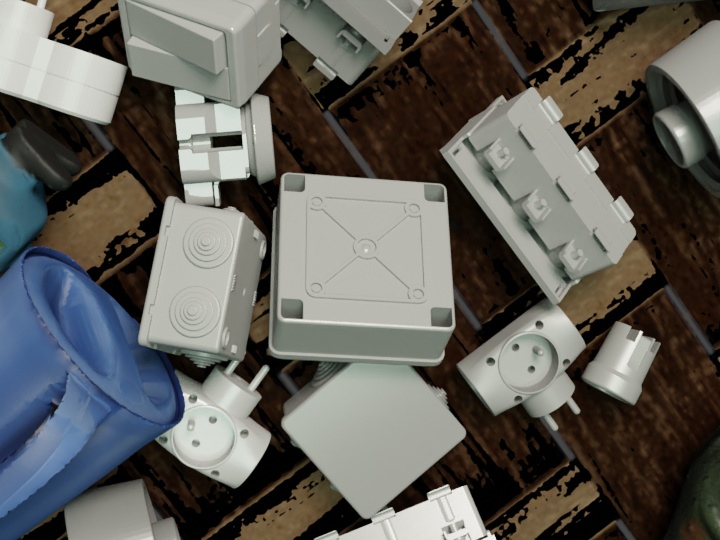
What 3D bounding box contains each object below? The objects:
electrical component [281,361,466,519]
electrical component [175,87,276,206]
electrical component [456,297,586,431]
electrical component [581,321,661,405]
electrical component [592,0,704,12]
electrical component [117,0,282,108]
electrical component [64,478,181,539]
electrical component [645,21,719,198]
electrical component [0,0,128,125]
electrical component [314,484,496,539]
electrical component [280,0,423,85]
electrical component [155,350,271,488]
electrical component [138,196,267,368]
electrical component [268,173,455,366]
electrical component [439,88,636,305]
[{"bbox_3d":[0.007,0.099,0.713,0.100,0.048,0.099,-40,100,-1],"label":"electrical component"},{"bbox_3d":[-0.083,-0.081,0.675,0.057,0.058,0.078,-5,97,-4],"label":"electrical component"},{"bbox_3d":[0.119,0.072,0.726,0.077,0.044,0.079,-37,100,-2],"label":"electrical component"},{"bbox_3d":[0.180,0.063,0.736,0.040,0.040,0.046,29,87,-10],"label":"electrical component"},{"bbox_3d":[0.206,-0.204,0.686,0.113,0.078,0.057,-8,95,-6],"label":"electrical component"},{"bbox_3d":[-0.102,-0.145,0.640,0.096,0.061,0.061,22,53,15],"label":"electrical component"},{"bbox_3d":[-0.142,0.184,0.678,0.060,0.108,0.108,-16,99,-11],"label":"electrical component"},{"bbox_3d":[0.224,-0.097,0.689,0.060,0.108,0.108,-30,100,3],"label":"electrical component"},{"bbox_3d":[-0.209,-0.144,0.652,0.138,0.052,0.073,18,95,-9],"label":"electrical component"},{"bbox_3d":[0.027,0.193,0.716,0.121,0.078,0.063,-21,71,-4],"label":"electrical component"},{"bbox_3d":[-0.030,-0.177,0.662,0.121,0.078,0.063,39,120,-10],"label":"electrical component"},{"bbox_3d":[-0.091,0.089,0.701,0.077,0.044,0.079,36,91,-10],"label":"electrical component"},{"bbox_3d":[-0.093,0.009,0.656,0.048,0.099,0.099,9,83,5],"label":"electrical component"},{"bbox_3d":[0.000,0.000,0.670,0.109,0.056,0.108,4,59,-8],"label":"electrical component"},{"bbox_3d":[0.118,-0.051,0.694,0.121,0.063,0.078,52,48,-10],"label":"electrical component"}]
